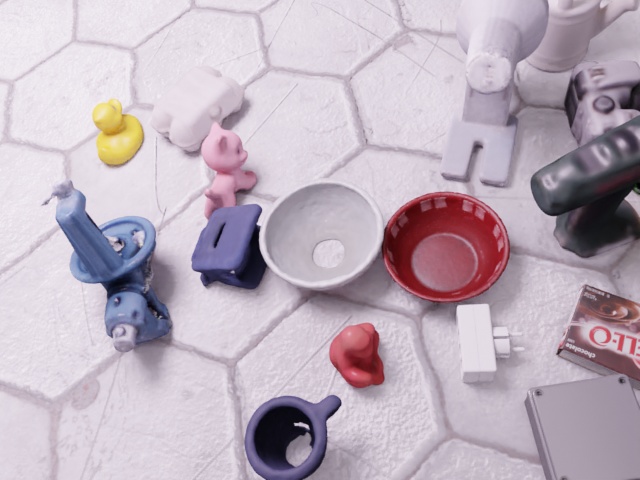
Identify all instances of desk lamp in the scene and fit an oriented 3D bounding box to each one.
[{"bbox_3d":[0.233,-0.217,0.776,0.117,0.214,0.203,9,64,16],"label":"desk lamp"}]

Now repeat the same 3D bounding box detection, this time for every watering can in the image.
[{"bbox_3d":[0.366,-0.353,0.836,0.172,0.194,0.101,-7,60,8],"label":"watering can"}]

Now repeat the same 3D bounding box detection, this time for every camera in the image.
[{"bbox_3d":[0.423,-0.189,0.788,0.136,0.101,0.143,-5,61,8],"label":"camera"}]

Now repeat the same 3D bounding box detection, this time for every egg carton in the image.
[{"bbox_3d":[-0.201,-0.218,0.946,0.107,0.069,0.150,33,72,25],"label":"egg carton"}]

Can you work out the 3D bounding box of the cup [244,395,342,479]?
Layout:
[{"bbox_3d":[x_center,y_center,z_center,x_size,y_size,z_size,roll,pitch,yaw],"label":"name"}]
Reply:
[{"bbox_3d":[-0.020,0.224,0.651,0.118,0.095,0.091,-36,61,-9],"label":"cup"}]

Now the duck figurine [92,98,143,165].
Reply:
[{"bbox_3d":[-0.345,-0.185,0.947,0.077,0.086,0.104,4,62,13],"label":"duck figurine"}]

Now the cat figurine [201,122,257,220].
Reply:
[{"bbox_3d":[-0.144,-0.105,0.845,0.067,0.118,0.128,6,63,14],"label":"cat figurine"}]

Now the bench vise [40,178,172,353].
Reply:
[{"bbox_3d":[-0.260,0.028,0.735,0.121,0.220,0.207,-34,60,-8],"label":"bench vise"}]

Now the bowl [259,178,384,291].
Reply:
[{"bbox_3d":[0.007,0.003,0.780,0.167,0.075,0.167,-5,61,9],"label":"bowl"}]

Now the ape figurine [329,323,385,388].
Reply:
[{"bbox_3d":[0.045,0.132,0.691,0.076,0.092,0.078,22,68,22],"label":"ape figurine"}]

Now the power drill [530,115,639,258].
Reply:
[{"bbox_3d":[0.356,-0.069,0.673,0.229,0.209,0.075,-21,59,-1],"label":"power drill"}]

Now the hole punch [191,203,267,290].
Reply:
[{"bbox_3d":[-0.127,0.006,0.795,0.101,0.091,0.109,9,64,16],"label":"hole punch"}]
